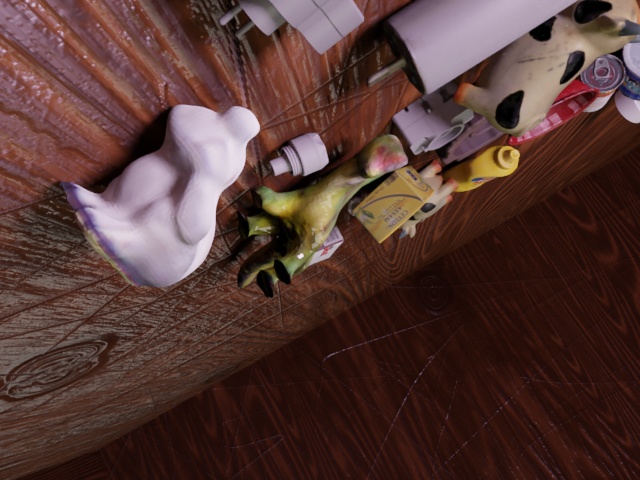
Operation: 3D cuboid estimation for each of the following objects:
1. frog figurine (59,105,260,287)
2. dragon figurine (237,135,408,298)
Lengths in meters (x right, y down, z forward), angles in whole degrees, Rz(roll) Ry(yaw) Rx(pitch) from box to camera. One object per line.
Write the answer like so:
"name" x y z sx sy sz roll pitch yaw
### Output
"frog figurine" -0.114 -0.042 0.429 0.161 0.121 0.138 -35 -160 -15
"dragon figurine" 0.002 -0.037 0.737 0.245 0.122 0.405 -32 178 -23
